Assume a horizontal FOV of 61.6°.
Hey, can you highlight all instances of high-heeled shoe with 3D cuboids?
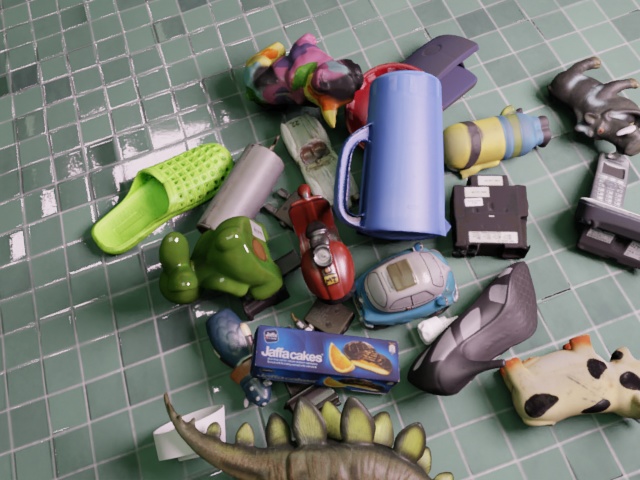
[{"bbox_3d":[0.221,0.123,0.773,0.086,0.145,0.249,56,42,-14],"label":"high-heeled shoe"}]

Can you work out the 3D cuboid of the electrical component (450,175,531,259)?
[{"bbox_3d":[0.262,-0.039,0.838,0.115,0.058,0.134,3,67,6],"label":"electrical component"}]

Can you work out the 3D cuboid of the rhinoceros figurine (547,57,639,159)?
[{"bbox_3d":[0.453,-0.213,0.868,0.112,0.073,0.190,-26,59,-9],"label":"rhinoceros figurine"}]

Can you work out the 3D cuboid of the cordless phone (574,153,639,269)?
[{"bbox_3d":[0.473,-0.055,0.815,0.147,0.088,0.184,22,52,16],"label":"cordless phone"}]

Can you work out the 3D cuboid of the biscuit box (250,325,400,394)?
[{"bbox_3d":[0.006,0.166,0.745,0.203,0.059,0.063,8,57,-8],"label":"biscuit box"}]

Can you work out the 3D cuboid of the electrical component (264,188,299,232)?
[{"bbox_3d":[-0.044,-0.047,0.898,0.094,0.021,0.063,34,75,18],"label":"electrical component"}]

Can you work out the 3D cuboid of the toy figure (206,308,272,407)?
[{"bbox_3d":[-0.113,0.173,0.793,0.058,0.064,0.154,-18,65,-42],"label":"toy figure"}]

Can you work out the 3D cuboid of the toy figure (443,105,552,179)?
[{"bbox_3d":[0.280,-0.166,0.872,0.180,0.089,0.082,-12,59,4],"label":"toy figure"}]

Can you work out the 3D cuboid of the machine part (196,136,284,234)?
[{"bbox_3d":[-0.130,-0.072,0.891,0.079,0.079,0.243,22,71,16],"label":"machine part"}]

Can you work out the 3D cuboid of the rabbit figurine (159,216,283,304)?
[{"bbox_3d":[-0.161,0.047,0.768,0.170,0.159,0.121,-27,75,14],"label":"rabbit figurine"}]

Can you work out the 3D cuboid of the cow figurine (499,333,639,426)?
[{"bbox_3d":[0.353,0.195,0.711,0.195,0.085,0.127,-17,68,3],"label":"cow figurine"}]

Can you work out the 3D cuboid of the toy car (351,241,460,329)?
[{"bbox_3d":[0.123,0.062,0.788,0.162,0.102,0.109,-17,65,-3],"label":"toy car"}]

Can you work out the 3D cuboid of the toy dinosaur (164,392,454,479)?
[{"bbox_3d":[0.019,0.303,0.678,0.472,0.105,0.198,12,65,-5],"label":"toy dinosaur"}]

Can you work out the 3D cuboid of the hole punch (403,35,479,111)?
[{"bbox_3d":[0.206,-0.306,0.945,0.142,0.092,0.116,-41,65,-7],"label":"hole punch"}]

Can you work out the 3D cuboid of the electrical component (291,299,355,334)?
[{"bbox_3d":[0.006,0.114,0.810,0.078,0.045,0.102,36,75,21],"label":"electrical component"}]

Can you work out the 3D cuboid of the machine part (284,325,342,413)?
[{"bbox_3d":[-0.033,0.195,0.785,0.084,0.039,0.139,-30,68,-2],"label":"machine part"}]

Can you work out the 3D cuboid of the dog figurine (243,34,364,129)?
[{"bbox_3d":[-0.031,-0.254,0.890,0.192,0.108,0.219,-19,36,1],"label":"dog figurine"}]

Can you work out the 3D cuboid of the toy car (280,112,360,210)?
[{"bbox_3d":[-0.002,-0.130,0.910,0.073,0.056,0.202,-26,66,-5],"label":"toy car"}]

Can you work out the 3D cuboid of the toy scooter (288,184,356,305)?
[{"bbox_3d":[-0.002,-0.002,0.784,0.075,0.135,0.184,-17,42,0],"label":"toy scooter"}]

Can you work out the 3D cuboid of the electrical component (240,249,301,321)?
[{"bbox_3d":[-0.081,0.062,0.842,0.119,0.047,0.075,-36,67,-9],"label":"electrical component"}]
